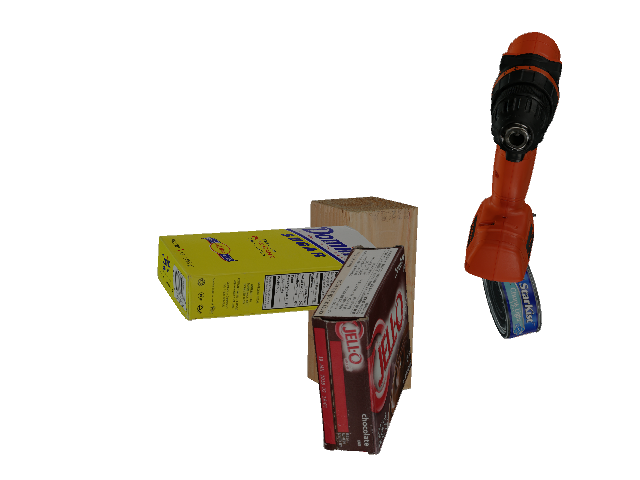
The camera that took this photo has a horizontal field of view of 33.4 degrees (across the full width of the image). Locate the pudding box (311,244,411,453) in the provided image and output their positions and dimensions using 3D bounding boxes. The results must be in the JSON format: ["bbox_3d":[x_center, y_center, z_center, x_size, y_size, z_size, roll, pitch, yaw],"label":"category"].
[{"bbox_3d":[0.028,0.063,0.659,0.039,0.090,0.113,1,22,13],"label":"pudding box"}]

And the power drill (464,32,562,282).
[{"bbox_3d":[0.161,-0.062,0.887,0.057,0.188,0.184,12,33,11],"label":"power drill"}]

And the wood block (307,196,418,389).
[{"bbox_3d":[0.045,0.060,1.192,0.090,0.206,0.091,-5,13,-31],"label":"wood block"}]

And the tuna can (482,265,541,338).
[{"bbox_3d":[0.183,0.051,1.032,0.033,0.086,0.086,-14,1,-2],"label":"tuna can"}]

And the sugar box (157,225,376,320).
[{"bbox_3d":[-0.039,0.024,0.888,0.176,0.048,0.093,-6,24,-22],"label":"sugar box"}]
